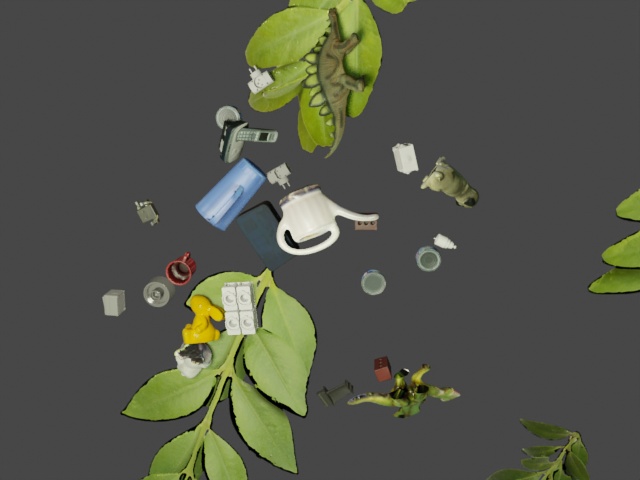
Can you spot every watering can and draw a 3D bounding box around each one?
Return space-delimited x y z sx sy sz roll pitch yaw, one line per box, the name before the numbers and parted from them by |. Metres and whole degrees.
watering can | 0.005 -0.088 1.743 0.347 0.103 0.226 -23 80 1

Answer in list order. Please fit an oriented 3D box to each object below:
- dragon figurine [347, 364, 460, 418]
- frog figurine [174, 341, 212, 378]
dragon figurine | 0.308 0.586 1.870 0.410 0.125 0.237 -14 128 -2
frog figurine | -0.478 0.454 1.956 0.137 0.126 0.155 3 141 -4
